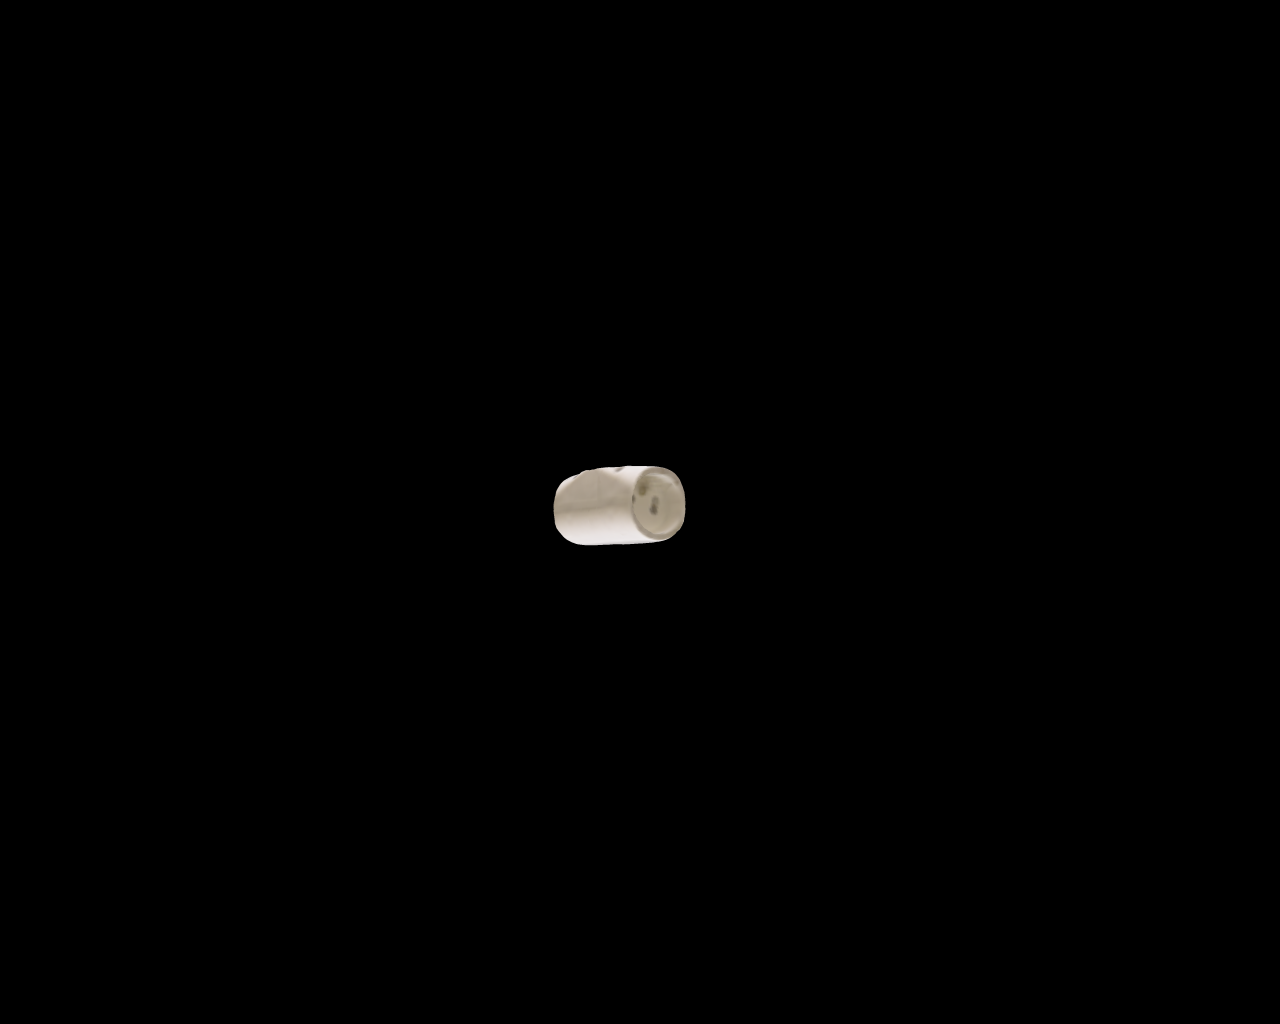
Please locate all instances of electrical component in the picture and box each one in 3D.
[{"bbox_3d":[0.001,-0.003,0.650,0.079,0.044,0.077,4,-6,-39],"label":"electrical component"}]
